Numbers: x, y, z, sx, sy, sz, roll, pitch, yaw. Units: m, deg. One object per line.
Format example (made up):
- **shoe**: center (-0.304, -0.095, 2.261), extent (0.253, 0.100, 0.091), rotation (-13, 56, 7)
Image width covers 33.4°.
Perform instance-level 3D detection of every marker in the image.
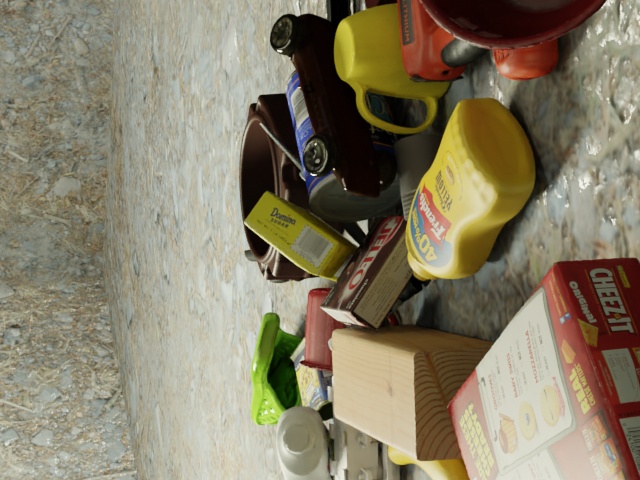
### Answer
- **marker**: center (0.056, 0.074, 1.057), extent (0.121, 0.020, 0.020), rotation (-41, 46, 25)

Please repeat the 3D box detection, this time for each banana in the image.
- **banana**: center (0.103, 0.209, 0.998), extent (0.198, 0.037, 0.069), rotation (-150, 59, -69)

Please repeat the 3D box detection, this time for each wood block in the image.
- **wood block**: center (0.085, 0.131, 0.955), extent (0.206, 0.090, 0.091), rotation (-177, 85, -73)

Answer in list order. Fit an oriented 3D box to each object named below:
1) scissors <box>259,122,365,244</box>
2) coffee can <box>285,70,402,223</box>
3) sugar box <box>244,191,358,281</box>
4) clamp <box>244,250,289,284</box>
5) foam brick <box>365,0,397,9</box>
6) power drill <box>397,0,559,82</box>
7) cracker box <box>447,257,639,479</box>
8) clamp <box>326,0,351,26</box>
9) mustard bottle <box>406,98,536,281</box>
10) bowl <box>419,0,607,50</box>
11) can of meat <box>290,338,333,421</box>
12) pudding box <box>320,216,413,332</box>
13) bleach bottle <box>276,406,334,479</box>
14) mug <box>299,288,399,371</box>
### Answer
- **scissors**: center (0.002, -0.051, 1.124), extent (0.096, 0.016, 0.201), rotation (55, -172, 29)
- **coffee can**: center (0.027, -0.103, 1.074), extent (0.103, 0.102, 0.140), rotation (116, 146, -57)
- **sugar box**: center (-0.007, 0.001, 1.096), extent (0.048, 0.093, 0.176), rotation (-55, -13, 6)
- **clamp**: center (-0.069, 0.015, 1.496), extent (0.171, 0.039, 0.120), rotation (-115, 27, -48)
- **foam brick**: center (0.075, -0.245, 0.982), extent (0.078, 0.053, 0.051), rotation (128, 136, -64)
- **power drill**: center (0.120, -0.206, 0.838), extent (0.188, 0.057, 0.184), rotation (174, 93, -72)
- **cracker box**: center (0.170, 0.137, 0.723), extent (0.214, 0.072, 0.164), rotation (111, 151, -53)
- **clamp**: center (0.019, -0.293, 1.172), extent (0.165, 0.036, 0.210), rotation (111, 147, -49)
- **mustard bottle**: center (0.114, -0.023, 0.888), extent (0.192, 0.058, 0.096), rotation (112, 146, -53)
- **bowl**: center (0.140, -0.201, 0.707), extent (0.162, 0.055, 0.162), rotation (-2, 86, 31)
- **can of meat**: center (0.008, 0.162, 1.256), extent (0.102, 0.057, 0.084), rotation (122, 139, -62)
- **pudding box**: center (0.056, 0.030, 1.026), extent (0.113, 0.039, 0.090), rotation (-59, 14, -10)
- **bleach bottle**: center (-0.015, 0.247, 1.195), extent (0.251, 0.068, 0.102), rotation (78, -174, -71)
- **mug**: center (0.035, 0.094, 1.128), extent (0.117, 0.093, 0.081), rotation (4, 92, 41)
